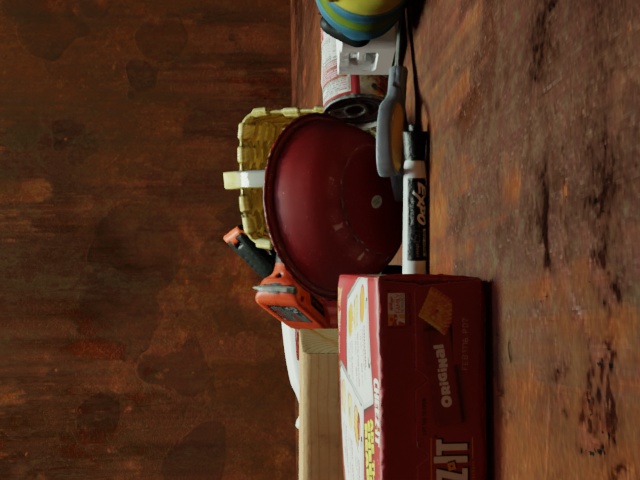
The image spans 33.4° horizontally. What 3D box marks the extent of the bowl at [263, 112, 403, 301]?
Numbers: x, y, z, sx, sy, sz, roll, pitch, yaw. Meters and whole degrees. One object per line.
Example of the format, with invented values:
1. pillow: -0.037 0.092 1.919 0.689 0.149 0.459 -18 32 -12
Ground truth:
1. bowl: 0.027 -0.031 0.891 0.055 0.161 0.162 -7 80 41

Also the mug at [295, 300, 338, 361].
1. mug: 0.012 0.084 1.255 0.093 0.081 0.117 95 173 -56

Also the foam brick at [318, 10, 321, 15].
1. foam brick: 0.026 -0.284 1.223 0.078 0.053 0.051 -111 22 -80

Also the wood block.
1. wood block: 0.024 0.198 1.052 0.091 0.090 0.206 -107 17 -80

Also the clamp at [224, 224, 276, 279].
1. clamp: -0.044 0.033 1.464 0.036 0.209 0.164 -36 56 28

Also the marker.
1. marker: 0.073 -0.029 0.827 0.020 0.020 0.121 -137 47 -85

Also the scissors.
1. scissors: 0.068 -0.115 0.891 0.201 0.016 0.096 -78 -21 -43

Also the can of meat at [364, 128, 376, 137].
1. can of meat: 0.036 -0.074 1.097 0.084 0.057 0.102 -96 7 -79

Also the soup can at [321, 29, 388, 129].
1. soup can: 0.035 -0.165 1.013 0.068 0.068 0.102 100 169 -69

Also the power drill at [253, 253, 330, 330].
1. power drill: -0.008 0.001 1.176 0.184 0.057 0.187 42 -128 -57

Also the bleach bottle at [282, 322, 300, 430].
1. bleach bottle: -0.005 0.146 1.345 0.068 0.102 0.251 73 -164 -74

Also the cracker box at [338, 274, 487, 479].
1. cracker box: 0.057 0.104 0.715 0.214 0.072 0.164 162 107 -85
